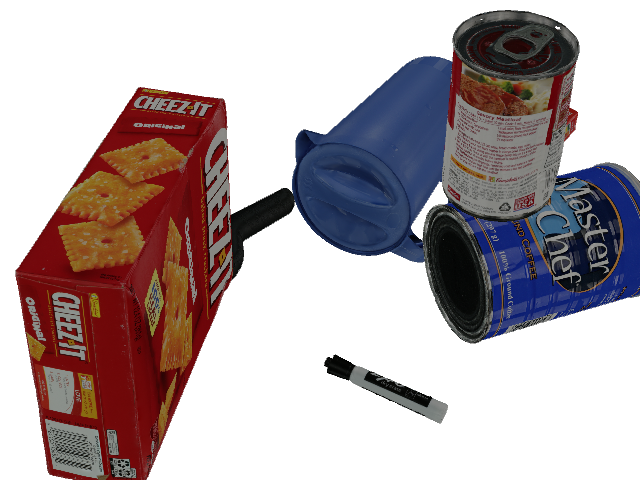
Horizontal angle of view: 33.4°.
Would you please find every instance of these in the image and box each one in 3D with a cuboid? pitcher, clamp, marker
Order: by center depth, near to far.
[{"bbox_3d":[-0.108,-0.007,0.944,0.120,0.039,0.171,11,37,21],"label":"clamp"},{"bbox_3d":[0.059,0.135,0.983,0.121,0.020,0.020,23,7,17],"label":"marker"},{"bbox_3d":[0.089,-0.093,1.144,0.145,0.149,0.242,9,37,28],"label":"pitcher"}]

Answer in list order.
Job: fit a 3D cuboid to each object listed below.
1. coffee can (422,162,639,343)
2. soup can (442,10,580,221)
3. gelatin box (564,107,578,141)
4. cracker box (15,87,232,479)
[{"bbox_3d":[0.159,0.008,0.777,0.140,0.103,0.103,-14,4,-16],"label":"coffee can"},{"bbox_3d":[0.106,-0.070,0.609,0.068,0.102,0.068,0,42,0],"label":"soup can"},{"bbox_3d":[0.171,-0.104,0.951,0.089,0.073,0.030,35,-22,26],"label":"gelatin box"},{"bbox_3d":[-0.114,0.024,0.688,0.072,0.164,0.213,8,37,8],"label":"cracker box"}]
